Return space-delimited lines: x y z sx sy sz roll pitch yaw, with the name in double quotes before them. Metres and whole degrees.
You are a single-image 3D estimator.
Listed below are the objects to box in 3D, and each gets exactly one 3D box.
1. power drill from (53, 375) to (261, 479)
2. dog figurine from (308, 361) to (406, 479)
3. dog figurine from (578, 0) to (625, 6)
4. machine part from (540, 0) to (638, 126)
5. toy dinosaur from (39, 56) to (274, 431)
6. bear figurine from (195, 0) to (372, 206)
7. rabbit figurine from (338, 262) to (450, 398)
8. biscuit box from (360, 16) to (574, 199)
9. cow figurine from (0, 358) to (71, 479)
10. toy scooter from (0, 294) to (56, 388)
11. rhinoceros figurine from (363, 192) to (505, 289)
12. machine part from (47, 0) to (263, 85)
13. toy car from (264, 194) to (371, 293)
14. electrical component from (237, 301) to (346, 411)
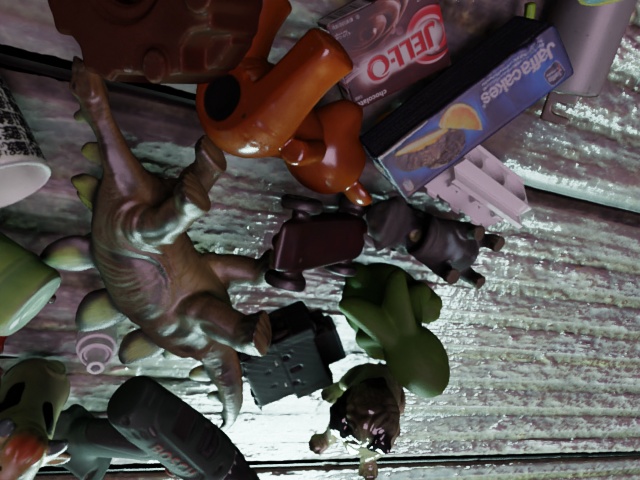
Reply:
"power drill" -0.198 0.250 0.625 0.207 0.086 0.231 -6 131 27
"dog figurine" 0.069 0.197 0.674 0.121 0.172 0.190 17 142 0
"dog figurine" 0.157 -0.251 0.437 0.219 0.192 0.108 -19 133 -26
"machine part" 0.275 -0.236 0.542 0.079 0.079 0.243 -2 122 -18
"toy dinosaur" -0.140 0.054 0.535 0.199 0.105 0.470 -6 122 20
"bear figurine" -0.006 -0.106 0.464 0.195 0.120 0.132 10 124 -53
"rabbit figurine" 0.098 0.098 0.631 0.121 0.170 0.158 -32 126 2
"biscuit box" 0.140 -0.130 0.525 0.203 0.063 0.059 -37 121 6
"cow figurine" -0.300 0.191 0.537 0.085 0.195 0.127 36 103 -23
"toy scooter" -0.333 0.058 0.494 0.135 0.075 0.184 -39 93 -18
"rhinoceros figurine" 0.130 -0.003 0.617 0.190 0.112 0.073 16 103 -45
"machine part" -0.120 -0.191 0.366 0.056 0.180 0.179 -26 140 -56
"toy car" -0.001 -0.002 0.549 0.202 0.053 0.089 -8 115 -64
"electrical component" -0.038 0.145 0.683 0.134 0.058 0.114 -22 127 -4
